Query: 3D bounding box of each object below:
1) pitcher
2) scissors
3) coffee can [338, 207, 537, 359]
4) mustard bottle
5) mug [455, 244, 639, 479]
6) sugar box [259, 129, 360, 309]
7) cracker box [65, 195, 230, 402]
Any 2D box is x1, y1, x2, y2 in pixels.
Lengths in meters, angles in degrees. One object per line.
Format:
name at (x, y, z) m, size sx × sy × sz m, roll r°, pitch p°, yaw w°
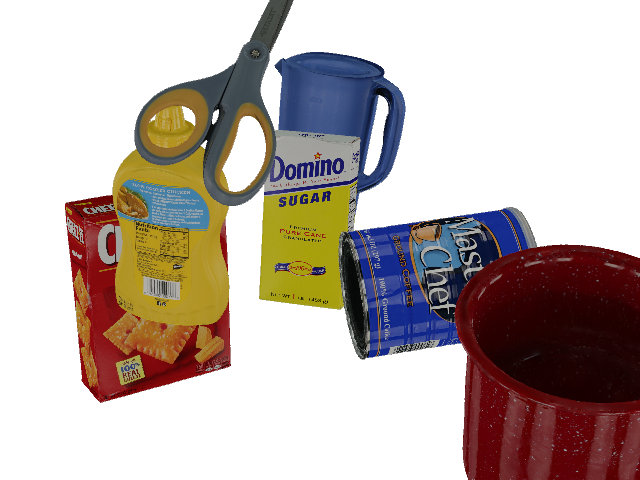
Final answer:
pitcher at (0.012, -0.117, 1.399) m, size 0.144 × 0.243 × 0.149 m, roll 0°, pitch 23°, yaw -18°
scissors at (-0.062, -0.114, 0.683) m, size 0.096 × 0.201 × 0.016 m, roll 8°, pitch -28°, yaw -8°
coffee can at (0.093, 0.034, 0.846) m, size 0.140 × 0.103 × 0.103 m, roll -8°, pitch 1°, yaw -7°
mustard bottle at (-0.124, -0.024, 0.887) m, size 0.096 × 0.192 × 0.058 m, roll 10°, pitch 29°, yaw 12°
mug at (0.108, 0.063, 0.407) m, size 0.117 × 0.081 × 0.093 m, roll 7°, pitch 37°, yaw 13°
sugar box at (-0.012, -0.022, 1.104) m, size 0.093 × 0.176 × 0.048 m, roll 6°, pitch 16°, yaw 13°
cracker box at (-0.185, 0.055, 1.177) m, size 0.163 × 0.214 × 0.072 m, roll -12°, pitch 23°, yaw -28°
